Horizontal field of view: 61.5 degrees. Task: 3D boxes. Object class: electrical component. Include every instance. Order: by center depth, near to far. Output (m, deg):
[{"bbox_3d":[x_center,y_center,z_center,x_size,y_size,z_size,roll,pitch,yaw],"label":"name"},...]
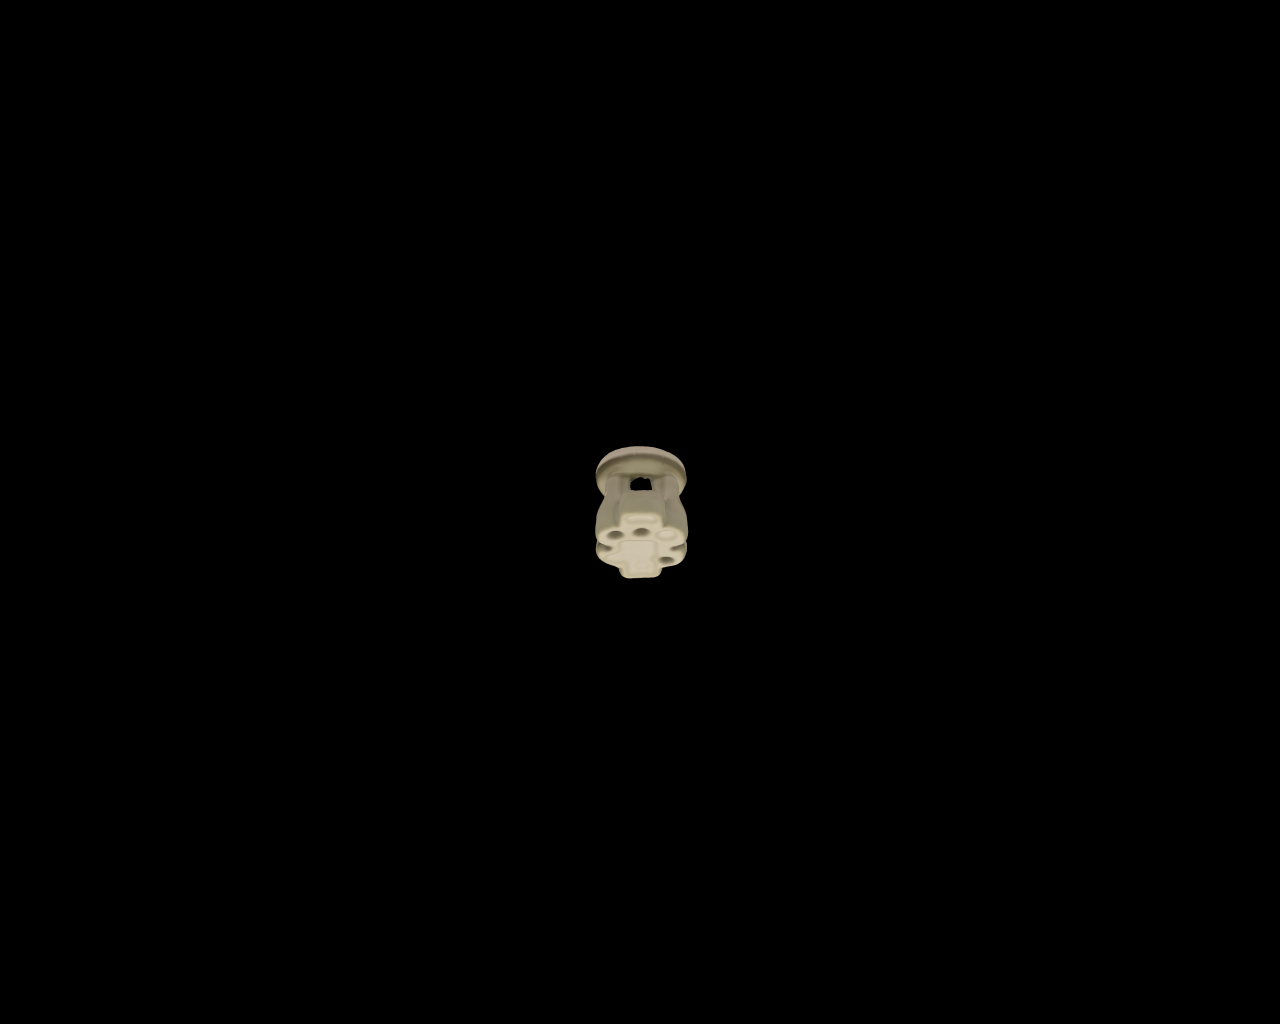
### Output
[{"bbox_3d":[0.001,-0.003,0.650,0.058,0.057,0.078,0,-32,0],"label":"electrical component"}]
